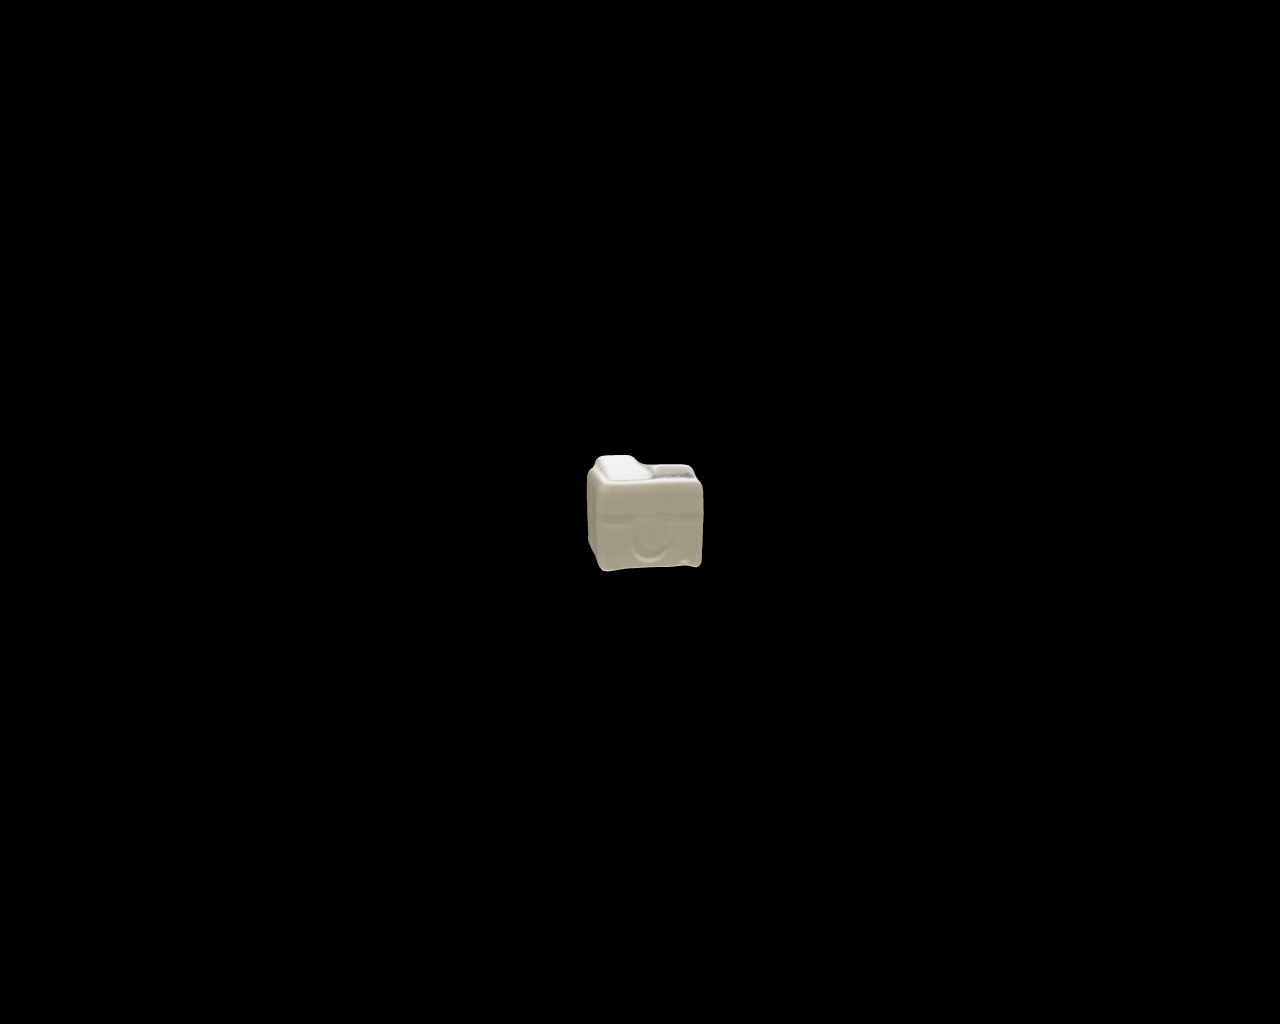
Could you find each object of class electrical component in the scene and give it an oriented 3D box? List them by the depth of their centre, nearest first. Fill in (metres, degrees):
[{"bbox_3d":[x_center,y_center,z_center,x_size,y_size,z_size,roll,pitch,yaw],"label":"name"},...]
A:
[{"bbox_3d":[0.001,-0.003,0.650,0.062,0.061,0.096,-1,9,-7],"label":"electrical component"}]
